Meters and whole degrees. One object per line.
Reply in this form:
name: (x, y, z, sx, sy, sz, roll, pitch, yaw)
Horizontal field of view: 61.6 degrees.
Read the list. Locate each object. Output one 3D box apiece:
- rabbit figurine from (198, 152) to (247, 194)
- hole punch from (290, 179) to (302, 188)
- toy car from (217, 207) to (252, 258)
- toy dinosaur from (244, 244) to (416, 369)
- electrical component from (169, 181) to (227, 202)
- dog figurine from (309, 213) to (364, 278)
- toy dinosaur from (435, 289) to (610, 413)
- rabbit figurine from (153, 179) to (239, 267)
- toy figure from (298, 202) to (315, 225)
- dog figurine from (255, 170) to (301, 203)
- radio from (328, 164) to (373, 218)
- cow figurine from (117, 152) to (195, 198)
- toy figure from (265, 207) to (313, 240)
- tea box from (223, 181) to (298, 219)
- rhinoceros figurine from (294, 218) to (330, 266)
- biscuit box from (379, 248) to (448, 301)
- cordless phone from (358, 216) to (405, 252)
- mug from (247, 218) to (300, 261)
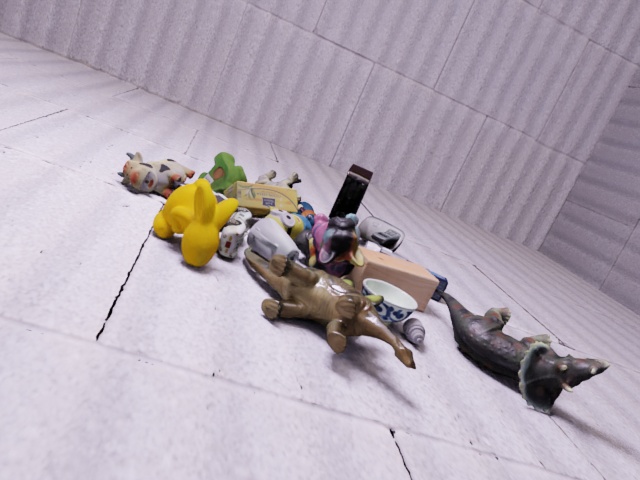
rabbit figurine: (-0.222, -0.145, 1.488, 0.159, 0.121, 0.170, 39, 5, 37)
hole punch: (-0.123, -0.150, 1.757, 0.116, 0.092, 0.142, -3, 10, 17)
toy car: (-0.183, -0.019, 1.154, 0.056, 0.073, 0.202, 19, 14, -5)
toy dinosaur: (-0.014, 0.097, 0.961, 0.472, 0.105, 0.198, 30, 8, 34)
electrical component: (-0.277, -0.086, 1.286, 0.134, 0.058, 0.115, 9, 22, -48)
dog figurine: (0.034, 0.029, 1.123, 0.108, 0.191, 0.219, 6, 20, -5)
toy dinosaur: (0.365, 0.216, 1.114, 0.405, 0.131, 0.192, 26, 12, 35)
rabbit figurine: (-0.223, -0.027, 1.015, 0.121, 0.162, 0.173, 29, 26, -35)
toy figure: (-0.035, -0.068, 1.618, 0.064, 0.057, 0.155, 12, 22, -19)
dog figurine: (-0.142, -0.112, 1.556, 0.172, 0.121, 0.191, -9, 29, 16)
radio: (0.075, -0.097, 1.555, 0.073, 0.229, 0.131, 23, 18, 3)
cow figurine: (-0.400, -0.160, 1.305, 0.127, 0.085, 0.195, 30, 16, 2)
toy figure: (-0.077, -0.025, 1.345, 0.082, 0.089, 0.180, 14, 0, 25)
tea box: (-0.153, -0.098, 1.383, 0.169, 0.068, 0.098, 7, -15, -32)
rhinoceros figurine: (-0.003, -0.004, 1.320, 0.073, 0.112, 0.190, 27, 22, 22)
biscuit box: (0.244, 0.094, 1.456, 0.203, 0.062, 0.059, 25, 13, 3)
cordless phone: (0.171, -0.016, 1.665, 0.147, 0.088, 0.184, 29, 11, 22)
mug: (-0.100, 0.008, 1.162, 0.107, 0.081, 0.109, 39, -3, 26)
